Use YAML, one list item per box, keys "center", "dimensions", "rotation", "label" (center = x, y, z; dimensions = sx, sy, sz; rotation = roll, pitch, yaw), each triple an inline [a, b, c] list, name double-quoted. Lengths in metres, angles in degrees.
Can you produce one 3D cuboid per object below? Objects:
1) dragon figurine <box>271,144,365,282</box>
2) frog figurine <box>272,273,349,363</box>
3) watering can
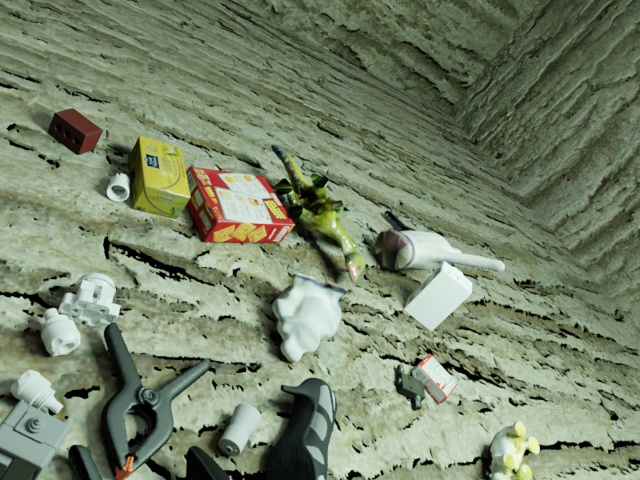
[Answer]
- center: [0.004, -0.065, 1.286]
  dimensions: [0.238, 0.122, 0.419]
  rotation: [53, 6, -48]
  label: "dragon figurine"
- center: [-0.029, 0.157, 0.979]
  dimensions: [0.136, 0.122, 0.162]
  rotation: [31, 64, -30]
  label: "frog figurine"
- center: [0.290, 0.034, 1.361]
  dimensions: [0.224, 0.103, 0.349]
  rotation: [2, 7, -30]
  label: "watering can"
